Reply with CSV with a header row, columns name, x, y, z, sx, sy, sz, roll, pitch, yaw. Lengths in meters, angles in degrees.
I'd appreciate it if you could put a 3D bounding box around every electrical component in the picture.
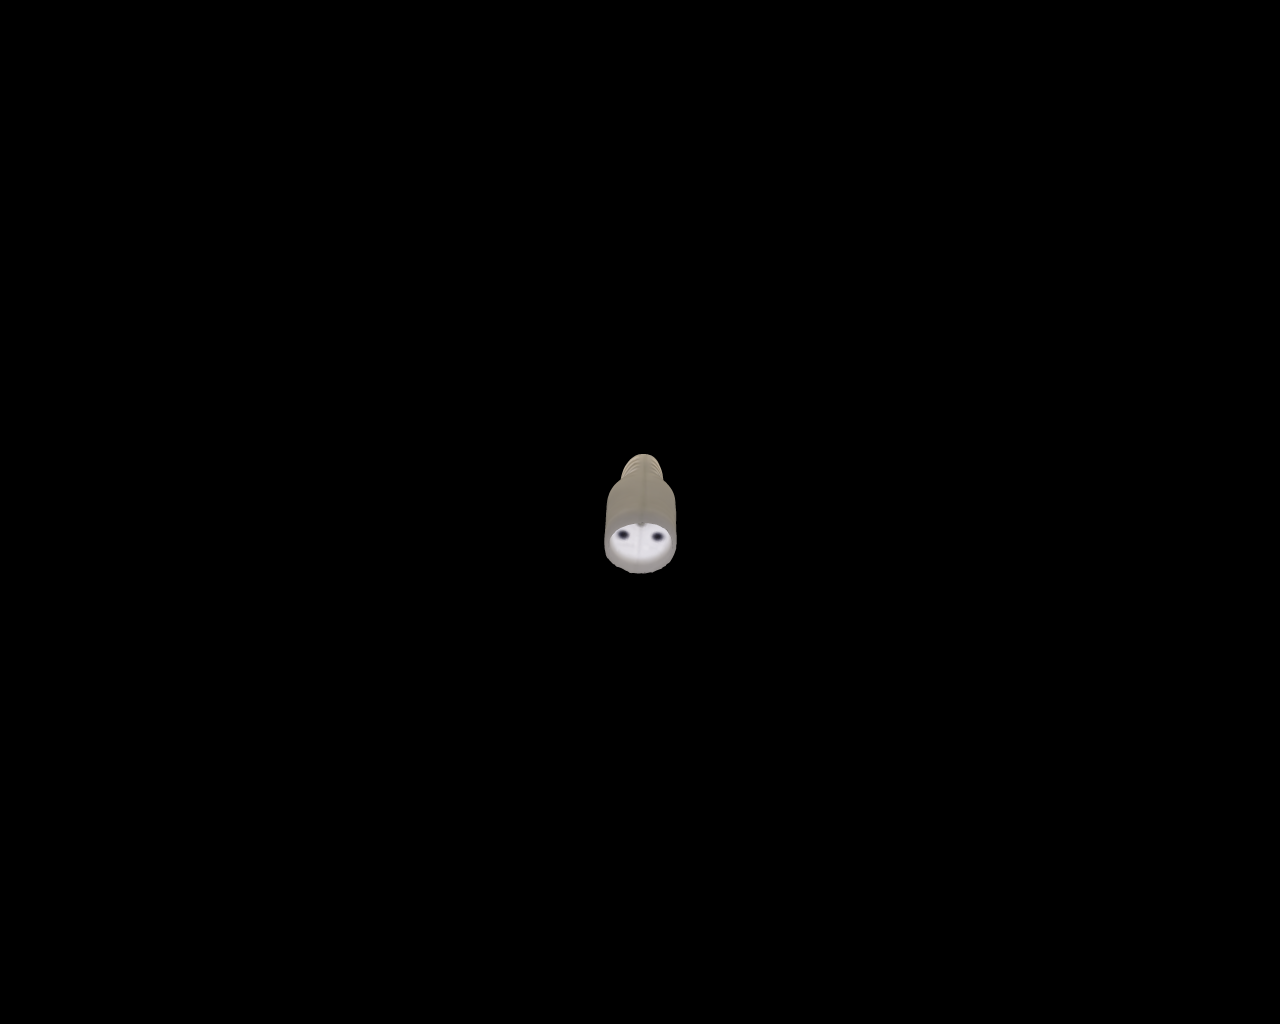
name,x,y,z,sx,sy,sz,roll,pitch,yaw
electrical component,0.001,-0.003,0.650,0.043,0.043,0.081,0,38,0
